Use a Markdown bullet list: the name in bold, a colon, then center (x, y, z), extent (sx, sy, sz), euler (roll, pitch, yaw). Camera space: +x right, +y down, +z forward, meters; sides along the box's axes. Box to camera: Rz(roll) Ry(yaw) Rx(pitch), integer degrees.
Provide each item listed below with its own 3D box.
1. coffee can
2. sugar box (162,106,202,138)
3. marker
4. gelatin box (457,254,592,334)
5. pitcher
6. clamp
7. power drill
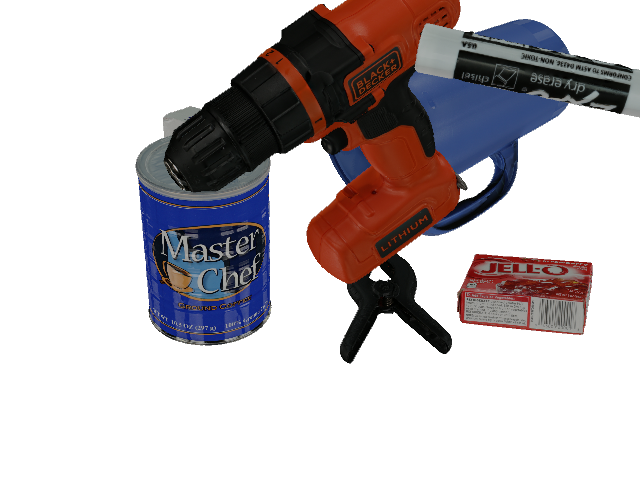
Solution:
- **coffee can**: center (-0.091, -0.003, 0.851), extent (0.103, 0.140, 0.103), euler (1, 32, -1)
- **sugar box**: center (-0.107, -0.036, 1.052), extent (0.093, 0.176, 0.048), euler (19, 33, 41)
- **marker**: center (0.096, -0.060, 0.400), extent (0.121, 0.020, 0.020), euler (13, 2, 8)
- **gelatin box**: center (0.149, 0.037, 0.773), extent (0.089, 0.030, 0.073), euler (5, 21, 16)
- **pitcher**: center (0.134, -0.120, 1.025), extent (0.242, 0.149, 0.145), euler (-26, 46, -32)
- **clamp**: center (0.082, 0.068, 1.188), extent (0.120, 0.171, 0.039), euler (5, -43, -3)
- **power drill**: center (0.011, -0.051, 0.626), extent (0.184, 0.057, 0.187), euler (-35, -32, -8)
